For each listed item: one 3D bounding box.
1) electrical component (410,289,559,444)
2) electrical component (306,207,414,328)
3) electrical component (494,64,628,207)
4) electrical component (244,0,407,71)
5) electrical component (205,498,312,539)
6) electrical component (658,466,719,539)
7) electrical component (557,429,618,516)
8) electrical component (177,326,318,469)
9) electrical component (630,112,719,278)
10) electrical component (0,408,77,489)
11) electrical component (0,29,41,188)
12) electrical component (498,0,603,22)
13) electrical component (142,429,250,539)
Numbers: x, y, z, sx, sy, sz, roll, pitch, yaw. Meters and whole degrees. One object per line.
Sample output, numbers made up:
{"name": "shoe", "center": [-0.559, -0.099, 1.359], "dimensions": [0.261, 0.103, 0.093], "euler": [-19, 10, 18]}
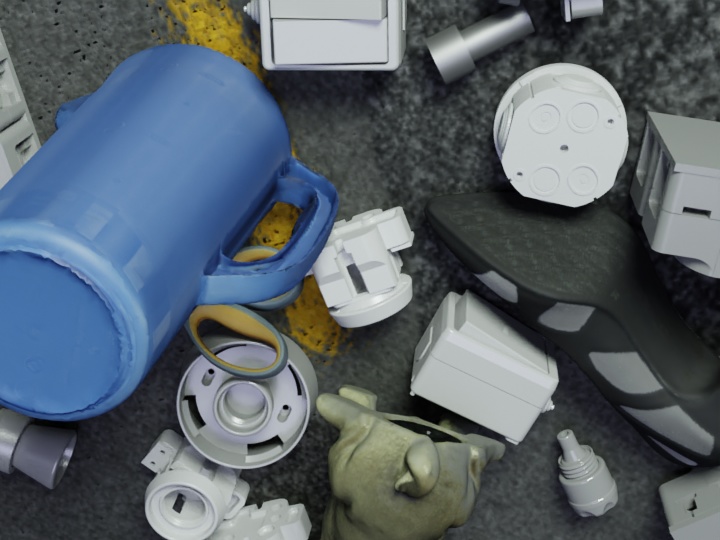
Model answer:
{"name": "electrical component", "center": [0.089, 0.063, 0.703], "dimensions": [0.096, 0.061, 0.061], "euler": [26, 113, -5]}
{"name": "electrical component", "center": [0.000, 0.000, 0.689], "dimensions": [0.078, 0.058, 0.057], "euler": [-18, 107, 13]}
{"name": "electrical component", "center": [0.121, -0.080, 0.645], "dimensions": [0.080, 0.051, 0.080], "euler": [2, 113, 5]}
{"name": "electrical component", "center": [-0.022, -0.150, 0.625], "dimensions": [0.096, 0.061, 0.061], "euler": [1, 113, 6]}
{"name": "electrical component", "center": [-0.069, 0.209, 0.786], "dimensions": [0.078, 0.058, 0.057], "euler": [-15, 108, 12]}
{"name": "electrical component", "center": [0.282, 0.199, 0.740], "dimensions": [0.089, 0.061, 0.150], "euler": [-28, 107, 16]}
{"name": "electrical component", "center": [0.153, 0.138, 0.743], "dimensions": [0.035, 0.035, 0.061], "euler": [-23, 106, 15]}
{"name": "electrical component", "center": [-0.079, 0.087, 0.744], "dimensions": [0.099, 0.064, 0.099], "euler": [0, 101, 0]}
{"name": "electrical component", "center": [0.259, -0.035, 0.619], "dimensions": [0.186, 0.105, 0.060], "euler": [9, 114, 3]}
{"name": "electrical component", "center": [-0.239, 0.128, 0.777], "dimensions": [0.055, 0.045, 0.045], "euler": [20, 114, -2]}
{"name": "electrical component", "center": [-0.266, -0.105, 0.671], "dimensions": [0.089, 0.061, 0.150], "euler": [-10, 112, 10]}
{"name": "electrical component", "center": [0.103, -0.179, 0.601], "dimensions": [0.057, 0.058, 0.078], "euler": [-6, 112, 6]}
{"name": "electrical component", "center": [-0.121, 0.157, 0.769], "dimensions": [0.078, 0.057, 0.058], "euler": [37, 112, -10]}
